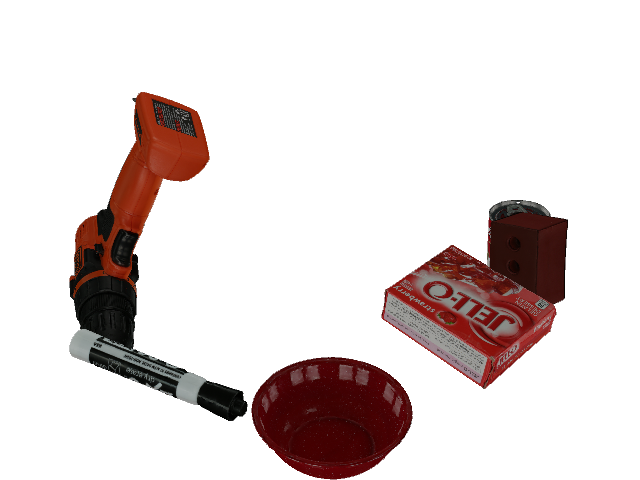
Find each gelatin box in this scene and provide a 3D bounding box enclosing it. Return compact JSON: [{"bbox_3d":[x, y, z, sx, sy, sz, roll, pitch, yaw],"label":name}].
[{"bbox_3d":[0.097,0.047,0.701,0.089,0.030,0.073,33,45,30],"label":"gelatin box"}]

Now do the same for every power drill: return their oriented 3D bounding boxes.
[{"bbox_3d":[-0.155,-0.013,0.878,0.057,0.188,0.184,18,27,-26],"label":"power drill"}]

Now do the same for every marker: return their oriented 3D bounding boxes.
[{"bbox_3d":[-0.098,0.081,0.644,0.121,0.020,0.020,18,7,21],"label":"marker"}]

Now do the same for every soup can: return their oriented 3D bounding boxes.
[{"bbox_3d":[0.224,0.014,1.214,0.068,0.102,0.068,-2,30,1],"label":"soup can"}]

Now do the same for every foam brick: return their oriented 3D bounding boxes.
[{"bbox_3d":[0.189,0.018,0.972,0.053,0.078,0.051,12,21,41],"label":"foam brick"}]

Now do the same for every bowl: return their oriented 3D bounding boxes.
[{"bbox_3d":[0.012,0.190,1.082,0.162,0.055,0.162,-1,33,0],"label":"bowl"}]
